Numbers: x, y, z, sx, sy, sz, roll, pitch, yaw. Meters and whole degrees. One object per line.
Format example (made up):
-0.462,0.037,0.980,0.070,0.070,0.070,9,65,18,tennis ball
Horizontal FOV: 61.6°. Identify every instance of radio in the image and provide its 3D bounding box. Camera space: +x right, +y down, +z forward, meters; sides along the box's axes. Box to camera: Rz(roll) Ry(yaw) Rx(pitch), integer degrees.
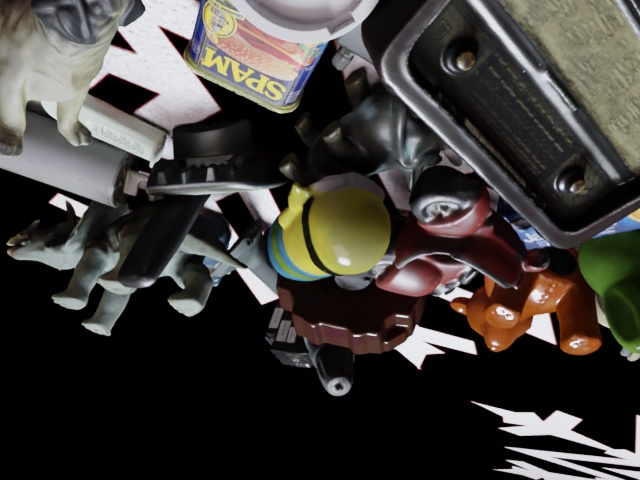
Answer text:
0.143,-0.099,0.348,0.229,0.073,0.131,36,117,-28,radio

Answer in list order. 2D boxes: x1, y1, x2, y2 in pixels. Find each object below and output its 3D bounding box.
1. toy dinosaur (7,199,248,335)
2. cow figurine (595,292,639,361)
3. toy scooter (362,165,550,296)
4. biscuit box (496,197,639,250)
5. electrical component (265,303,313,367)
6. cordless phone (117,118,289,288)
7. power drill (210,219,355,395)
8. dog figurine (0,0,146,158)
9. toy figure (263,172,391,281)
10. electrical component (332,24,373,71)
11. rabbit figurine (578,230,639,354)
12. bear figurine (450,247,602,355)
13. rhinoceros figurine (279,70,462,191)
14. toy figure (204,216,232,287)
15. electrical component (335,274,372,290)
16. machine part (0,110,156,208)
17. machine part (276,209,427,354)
-0.225,0.006,0.690,0.405,0.192,0.131,-11,144,27,toy dinosaur
0.390,0.075,0.558,0.195,0.085,0.127,5,143,21,cow figurine
0.120,0.010,0.487,0.135,0.075,0.184,23,152,-8,toy scooter
0.249,-0.046,0.440,0.059,0.063,0.203,38,146,-28,biscuit box
-0.020,0.143,0.865,0.134,0.115,0.058,3,143,26,electrical component
-0.127,-0.031,0.553,0.147,0.184,0.088,1,142,29,cordless phone
-0.036,0.074,0.694,0.207,0.232,0.086,36,107,-9,power drill
-0.247,-0.191,0.462,0.172,0.121,0.190,39,122,0,dog figurine
0.002,-0.002,0.499,0.082,0.089,0.180,-19,173,-30,toy figure
0.049,-0.154,0.408,0.063,0.021,0.094,27,149,-17,electrical component
0.315,0.033,0.478,0.121,0.159,0.170,24,167,-30,rabbit figurine
0.222,0.084,0.620,0.120,0.132,0.195,22,145,2,bear figurine
0.050,-0.084,0.475,0.112,0.073,0.190,38,146,-29,rhinoceros figurine
-0.160,0.020,0.788,0.064,0.058,0.154,-1,151,-14,toy figure
0.024,0.026,0.679,0.119,0.075,0.047,2,146,20,electrical component
-0.311,-0.102,0.643,0.243,0.079,0.079,19,151,-2,machine part
0.038,0.038,0.599,0.180,0.179,0.056,10,149,14,machine part
